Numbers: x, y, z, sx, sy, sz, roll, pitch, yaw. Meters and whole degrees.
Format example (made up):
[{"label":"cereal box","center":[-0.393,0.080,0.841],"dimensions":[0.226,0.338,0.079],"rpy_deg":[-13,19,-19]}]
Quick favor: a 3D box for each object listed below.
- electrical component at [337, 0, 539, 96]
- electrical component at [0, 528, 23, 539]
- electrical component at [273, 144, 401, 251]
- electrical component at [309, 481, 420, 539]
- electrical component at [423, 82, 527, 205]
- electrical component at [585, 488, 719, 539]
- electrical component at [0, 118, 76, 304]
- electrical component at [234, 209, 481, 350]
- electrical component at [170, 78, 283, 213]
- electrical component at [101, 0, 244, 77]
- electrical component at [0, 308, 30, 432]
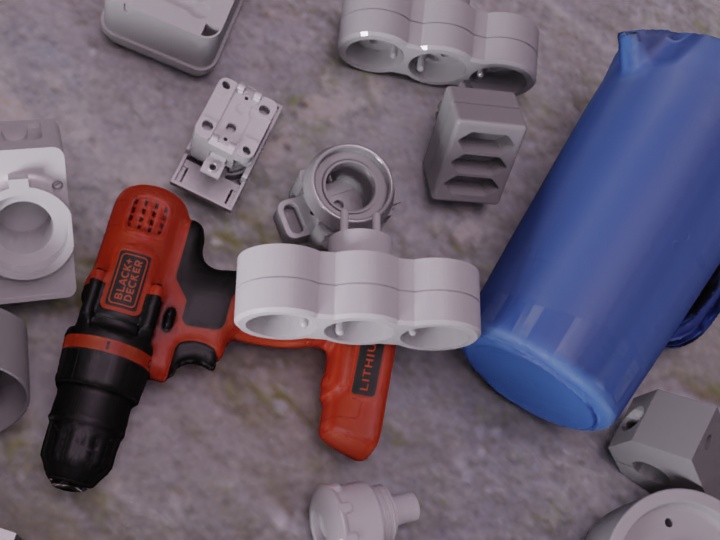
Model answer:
[{"label":"electrical component","center":[0.056,-0.170,0.733],"dimensions":[0.138,0.052,0.073],"rpy_deg":[10,71,-11]},{"label":"electrical component","center":[-0.268,0.132,0.529],"dimensions":[0.186,0.105,0.060],"rpy_deg":[21,70,-7]},{"label":"electrical component","center":[-0.011,-0.045,0.675],"dimensions":[0.078,0.057,0.058],"rpy_deg":[-18,79,-19]},{"label":"electrical component","center":[0.004,0.144,0.629],"dimensions":[0.062,0.048,0.048],"rpy_deg":[-7,75,-24]},{"label":"electrical component","center":[0.071,-0.093,0.712],"dimensions":[0.047,0.065,0.076],"rpy_deg":[4,44,-13]},{"label":"electrical component","center":[0.184,0.190,0.652],"dimensions":[0.108,0.060,0.108],"rpy_deg":[4,73,-13]},{"label":"electrical component","center":[-0.236,-0.027,0.586],"dimensions":[0.150,0.061,0.089],"rpy_deg":[-6,117,-16]},{"label":"electrical component","center":[0.000,0.000,0.606],"dimensions":[0.138,0.052,0.073],"rpy_deg":[5,68,-11]},{"label":"electrical component","center":[-0.080,-0.083,0.666],"dimensions":[0.042,0.064,0.081],"rpy_deg":[26,69,-7]},{"label":"electrical component","center":[-0.112,-0.191,0.694],"dimensions":[0.078,0.057,0.113],"rpy_deg":[22,69,-7]},{"label":"electrical component","center":[-0.226,0.054,0.571],"dimensions":[0.099,0.099,0.064],"rpy_deg":[3,67,-14]}]
